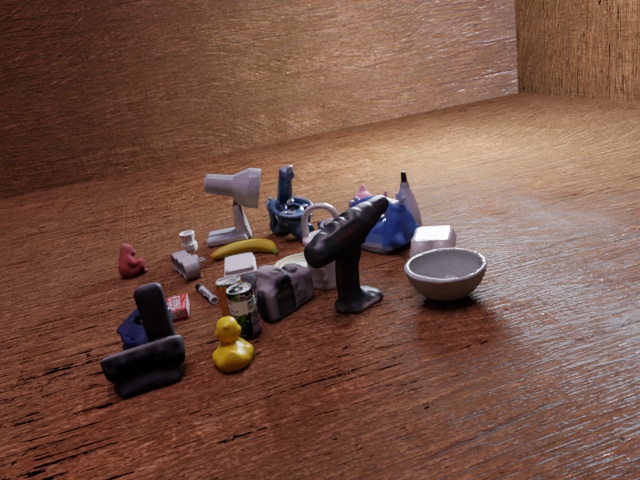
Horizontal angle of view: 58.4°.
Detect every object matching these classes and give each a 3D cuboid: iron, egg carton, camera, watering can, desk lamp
[{"bbox_3d":[0.140,-0.056,1.509,0.119,0.141,0.257,-26,25,-39],"label":"iron"},{"bbox_3d":[0.269,0.015,1.359,0.107,0.069,0.150,-4,20,16],"label":"egg carton"},{"bbox_3d":[-0.106,0.098,1.255,0.136,0.101,0.143,8,26,41],"label":"camera"},{"bbox_3d":[0.010,0.005,1.320,0.101,0.194,0.172,-11,20,-3],"label":"watering can"},{"bbox_3d":[-0.259,-0.105,1.724,0.203,0.214,0.118,-11,20,-3],"label":"desk lamp"}]

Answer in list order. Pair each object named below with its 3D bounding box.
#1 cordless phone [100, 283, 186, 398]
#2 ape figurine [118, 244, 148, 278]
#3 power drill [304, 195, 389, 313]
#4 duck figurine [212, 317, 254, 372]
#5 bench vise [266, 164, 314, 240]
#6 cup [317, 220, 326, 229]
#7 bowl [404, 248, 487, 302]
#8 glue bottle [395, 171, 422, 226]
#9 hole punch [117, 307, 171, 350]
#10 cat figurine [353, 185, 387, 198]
[{"bbox_3d":[-0.325,0.171,1.025,0.148,0.185,0.094,-17,21,-21],"label":"cordless phone"},{"bbox_3d":[-0.527,0.054,1.589,0.076,0.092,0.077,-24,24,-35],"label":"ape figurine"},{"bbox_3d":[0.071,0.034,1.188,0.230,0.209,0.075,-25,25,-38],"label":"power drill"},{"bbox_3d":[-0.167,0.186,1.059,0.077,0.086,0.104,-12,20,-6],"label":"duck figurine"},{"bbox_3d":[-0.110,-0.113,1.669,0.206,0.220,0.122,6,25,38],"label":"bench vise"},{"bbox_3d":[0.038,-0.003,1.477,0.092,0.095,0.117,-25,24,-36],"label":"cup"},{"bbox_3d":[0.259,0.080,1.173,0.167,0.075,0.167,-8,19,3],"label":"bowl"},{"bbox_3d":[0.232,-0.102,1.545,0.037,0.173,0.077,-23,23,-32],"label":"glue bottle"},{"bbox_3d":[-0.353,0.178,1.160,0.101,0.091,0.108,-26,25,-38],"label":"hole punch"},{"bbox_3d":[0.148,-0.107,1.683,0.128,0.118,0.067,-17,21,-20],"label":"cat figurine"}]
